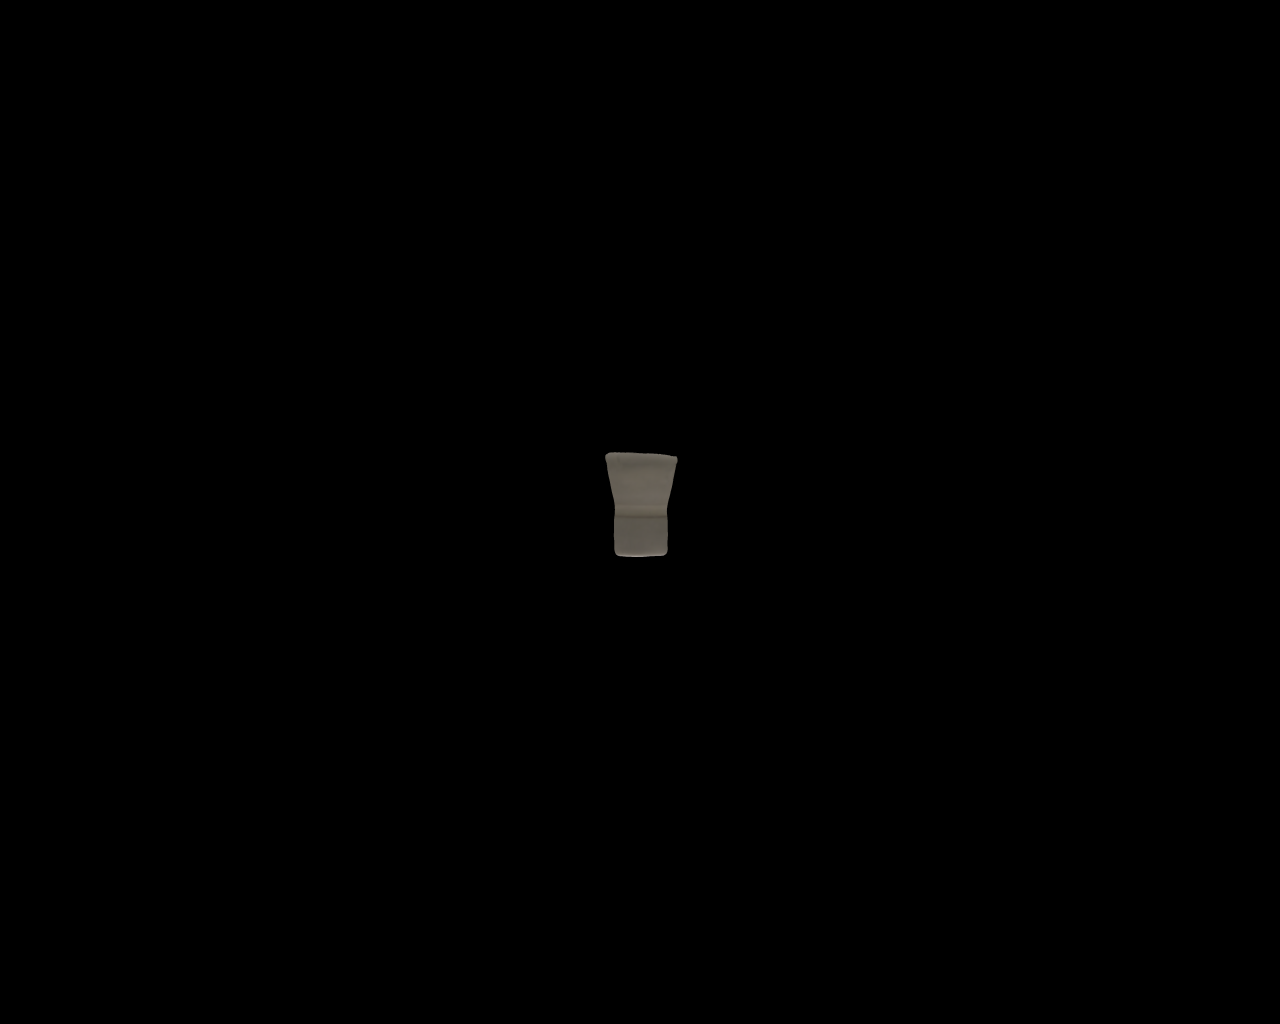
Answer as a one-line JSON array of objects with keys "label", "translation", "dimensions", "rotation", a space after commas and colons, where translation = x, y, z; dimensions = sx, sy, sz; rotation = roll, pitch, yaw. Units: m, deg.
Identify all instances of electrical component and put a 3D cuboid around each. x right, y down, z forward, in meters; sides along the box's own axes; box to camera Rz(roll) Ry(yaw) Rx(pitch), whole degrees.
[{"label": "electrical component", "translation": [0.001, -0.003, 0.650], "dimensions": [0.044, 0.065, 0.044], "rotation": [0, 0, 0]}]
